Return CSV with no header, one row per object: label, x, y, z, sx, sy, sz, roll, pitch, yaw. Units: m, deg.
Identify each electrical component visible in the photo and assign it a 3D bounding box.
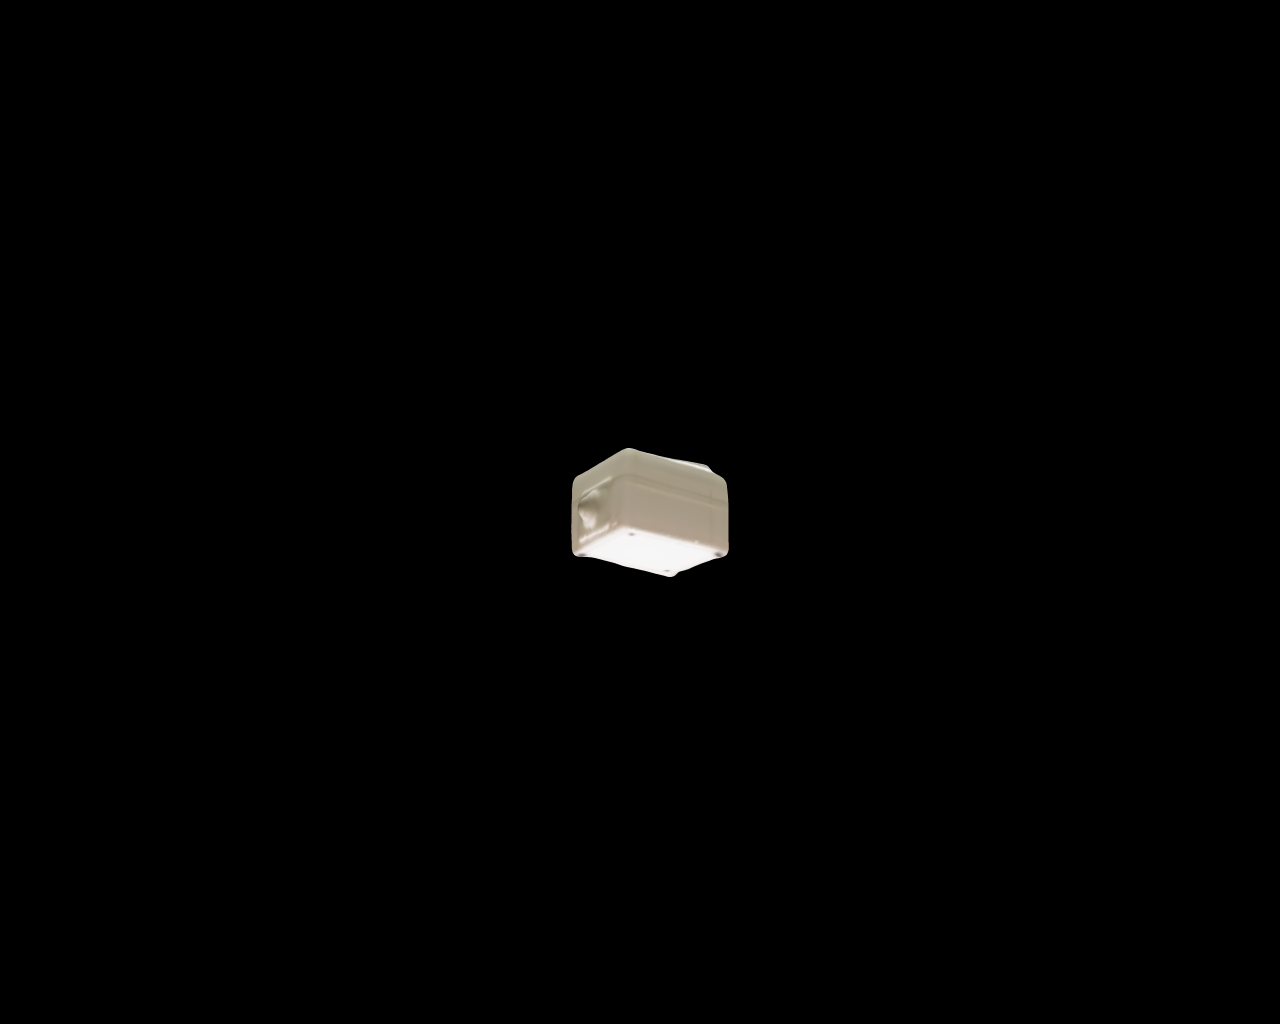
electrical component,0.001,-0.003,0.650,0.096,0.061,0.061,16,-27,-34
